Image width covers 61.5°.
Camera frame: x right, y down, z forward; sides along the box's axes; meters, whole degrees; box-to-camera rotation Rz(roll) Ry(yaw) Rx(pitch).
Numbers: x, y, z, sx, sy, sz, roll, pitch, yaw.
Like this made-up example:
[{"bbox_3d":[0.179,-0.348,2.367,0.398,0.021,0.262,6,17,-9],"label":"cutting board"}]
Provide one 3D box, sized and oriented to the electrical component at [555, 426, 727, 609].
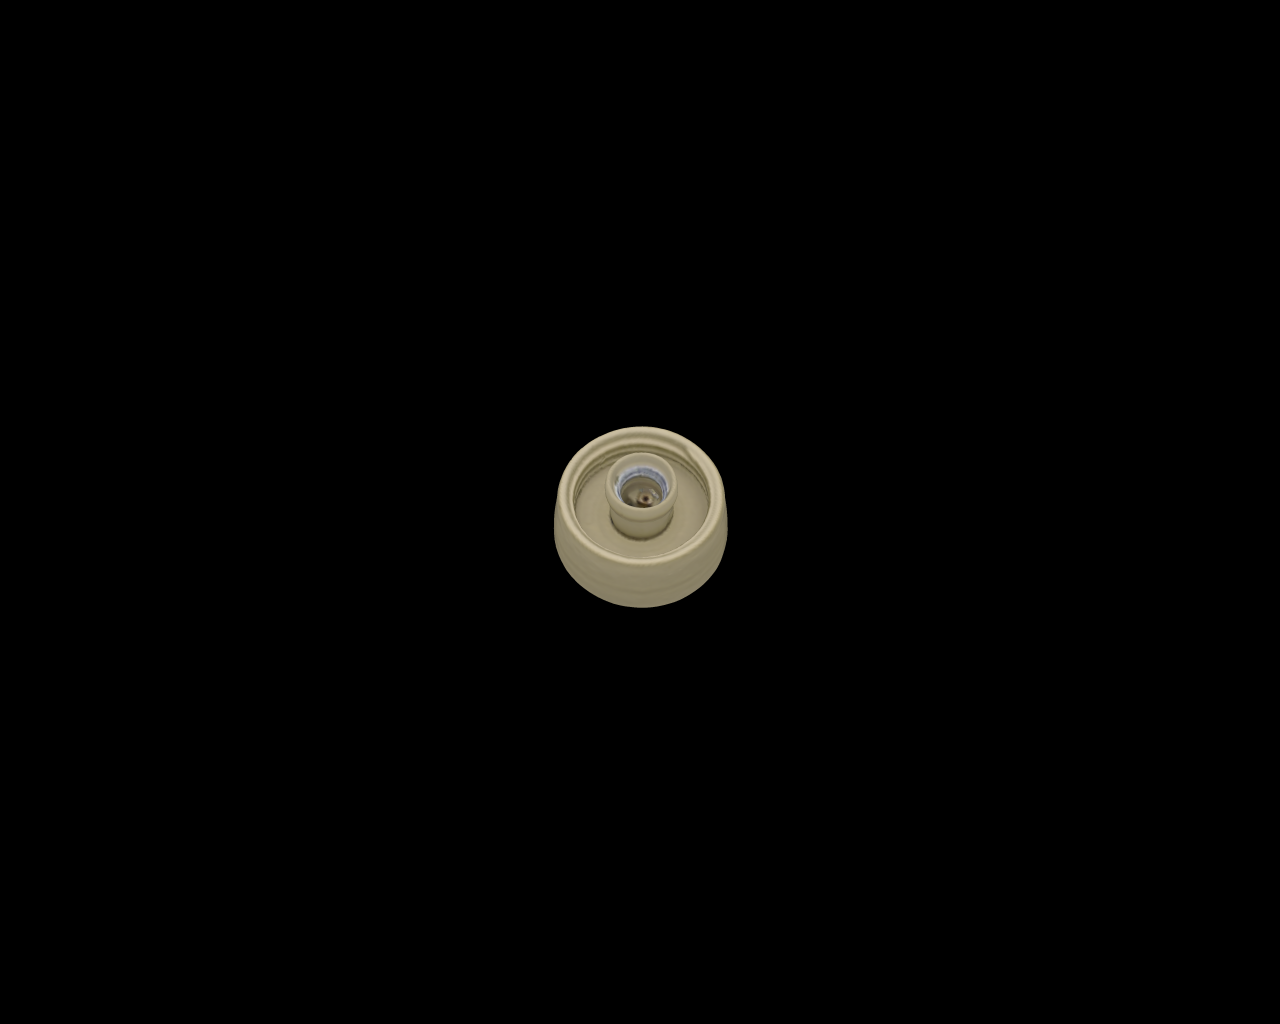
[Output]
[{"bbox_3d":[0.001,-0.003,0.650,0.108,0.108,0.060,0,-32,0],"label":"electrical component"}]
